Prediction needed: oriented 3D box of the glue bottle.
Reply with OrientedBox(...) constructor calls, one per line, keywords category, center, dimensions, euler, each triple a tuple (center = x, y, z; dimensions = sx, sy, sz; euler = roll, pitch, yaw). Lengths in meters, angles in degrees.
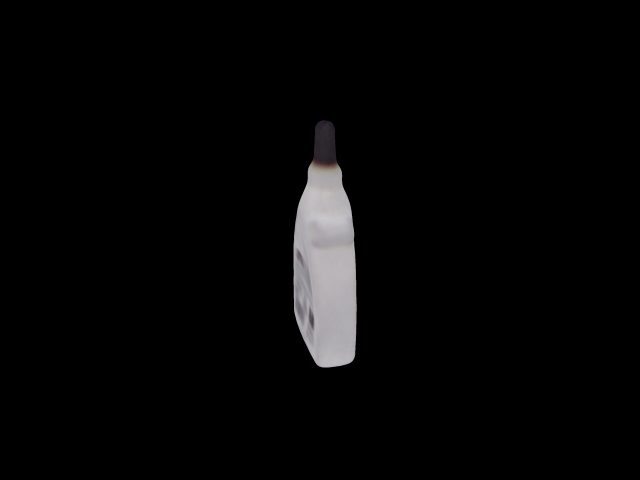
OrientedBox(category="glue bottle", center=(0.004, 0.001, 0.400), dimensions=(0.037, 0.173, 0.078), euler=(-8, 32, -13))
